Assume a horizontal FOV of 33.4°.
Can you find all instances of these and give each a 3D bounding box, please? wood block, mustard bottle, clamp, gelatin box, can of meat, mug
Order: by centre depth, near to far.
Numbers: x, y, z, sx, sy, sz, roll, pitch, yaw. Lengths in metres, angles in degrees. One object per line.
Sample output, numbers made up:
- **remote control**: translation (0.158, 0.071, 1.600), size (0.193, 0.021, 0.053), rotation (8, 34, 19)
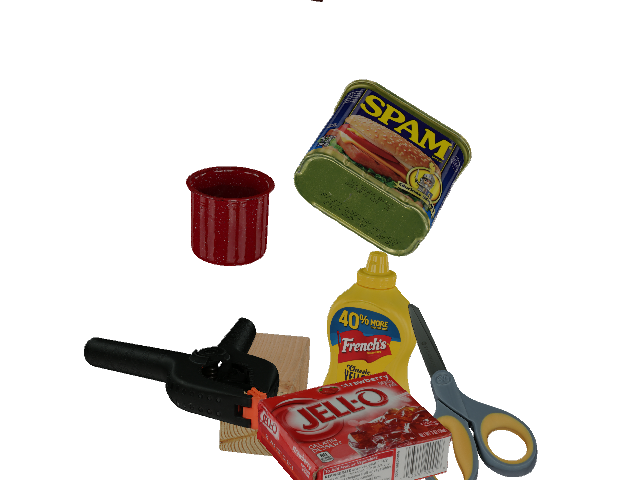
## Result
- **gelatin box**: translation (0.018, 0.110, 0.608), size (0.089, 0.030, 0.073), rotation (-8, 26, -27)
- **can of meat**: translation (0.042, -0.049, 0.732), size (0.102, 0.083, 0.058), rotation (32, -40, 0)
- **clamp**: translation (-0.088, 0.109, 0.916), size (0.164, 0.036, 0.210), rotation (-9, 16, -34)
- **mustard bottle**: translation (0.053, 0.106, 1.119), size (0.096, 0.192, 0.058), rotation (11, 14, 25)
- **mug**: translation (-0.095, -0.030, 1.147), size (0.093, 0.081, 0.117), rotation (7, 25, 6)
- **wood block**: translation (-0.071, 0.202, 1.435), size (0.091, 0.090, 0.206), rotation (5, 15, 4)

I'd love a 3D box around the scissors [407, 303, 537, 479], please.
- **scissors**: translation (0.117, 0.118, 0.841), size (0.096, 0.016, 0.201), rotation (-2, 40, 7)
